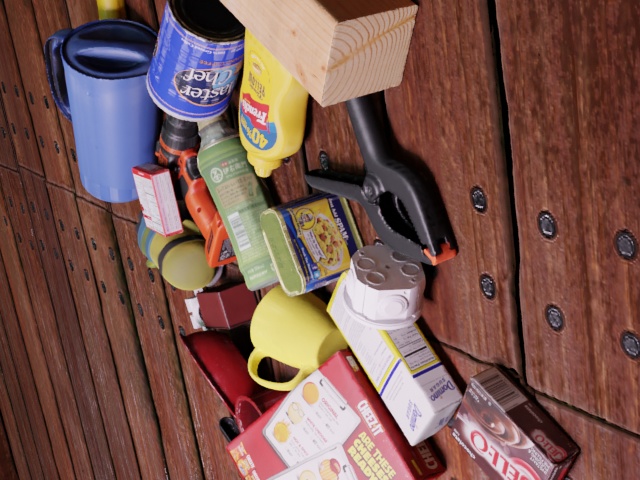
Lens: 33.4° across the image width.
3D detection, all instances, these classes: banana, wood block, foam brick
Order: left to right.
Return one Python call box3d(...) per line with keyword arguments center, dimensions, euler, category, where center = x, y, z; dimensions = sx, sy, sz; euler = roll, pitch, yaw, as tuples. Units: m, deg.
box3d(center=(-0.294, -0.315, 1.486), dimensions=(0.070, 0.037, 0.198), euler=(41, 140, 43), category="banana")
box3d(center=(-0.121, 0.086, 1.417), dimensions=(0.078, 0.052, 0.051), euler=(-8, 100, 60), category="foam brick")
box3d(center=(-0.012, -0.227, 0.995), dimensions=(0.206, 0.090, 0.090), euler=(50, 145, 34), category="wood block")

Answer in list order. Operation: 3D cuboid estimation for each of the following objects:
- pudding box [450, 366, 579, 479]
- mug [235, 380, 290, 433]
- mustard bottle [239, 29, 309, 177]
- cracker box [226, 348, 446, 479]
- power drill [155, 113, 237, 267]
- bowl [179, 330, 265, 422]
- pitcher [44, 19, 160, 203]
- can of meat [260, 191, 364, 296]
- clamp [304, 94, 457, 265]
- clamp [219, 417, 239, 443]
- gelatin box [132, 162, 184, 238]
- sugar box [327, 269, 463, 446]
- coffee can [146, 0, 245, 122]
box3d(center=(0.175, 0.185, 0.976), dimensions=(0.114, 0.039, 0.090), euler=(49, 145, 33), category="pudding box")
box3d(center=(-0.045, 0.221, 1.337), dimensions=(0.093, 0.081, 0.117), euler=(62, 151, 14), category="mug")
box3d(center=(-0.051, -0.145, 1.146), dimensions=(0.096, 0.058, 0.192), euler=(49, 145, 33), category="mustard bottle")
box3d(center=(0.013, 0.242, 1.184), dimensions=(0.214, 0.071, 0.164), euler=(-43, 67, 31), category="cracker box")
box3d(center=(-0.150, -0.074, 1.366), dimensions=(0.188, 0.057, 0.185), euler=(58, 153, 27), category="power drill")
box3d(center=(-0.122, 0.177, 1.434), dimensions=(0.162, 0.055, 0.162), euler=(53, 174, 8), category="bowl")
box3d(center=(-0.290, -0.175, 1.468), dimensions=(0.243, 0.144, 0.149), euler=(99, 154, -46), category="pitcher")
box3d(center=(-0.007, 0.002, 1.134), dimensions=(0.058, 0.083, 0.102), euler=(-22, 88, 62), category="can of meat")
box3d(center=(0.060, -0.062, 1.027), dimensions=(0.210, 0.036, 0.165), euler=(47, 144, 33), category="clamp")
box3d(center=(-0.091, 0.324, 1.524), dimensions=(0.120, 0.039, 0.171), euler=(1, 108, 62), category="clamp")
box3d(center=(-0.213, -0.053, 1.407), dimensions=(0.073, 0.030, 0.089), euler=(21, 127, 59), category="gelatin box")
box3d(center=(0.075, 0.115, 1.098), dimensions=(0.176, 0.048, 0.093), euler=(55, 155, 20), category="sugar box")
box3d(center=(-0.133, -0.215, 1.200), dimensions=(0.103, 0.102, 0.140), euler=(59, 150, 20), category="coffee can")
